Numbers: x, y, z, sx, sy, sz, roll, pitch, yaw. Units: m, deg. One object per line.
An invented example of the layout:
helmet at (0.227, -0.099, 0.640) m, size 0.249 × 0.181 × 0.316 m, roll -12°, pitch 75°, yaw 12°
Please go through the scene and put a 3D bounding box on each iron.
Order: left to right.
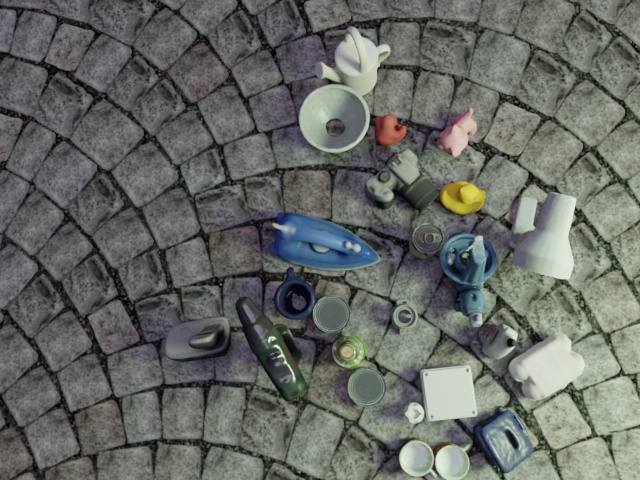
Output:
iron at (0.012, 0.005, 1.281) m, size 0.258 × 0.141 × 0.119 m, roll 13°, pitch 82°, yaw 6°

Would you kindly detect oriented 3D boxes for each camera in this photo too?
camera at (0.194, -0.122, 1.311) m, size 0.143 × 0.101 × 0.136 m, roll -44°, pitch 81°, yaw -4°

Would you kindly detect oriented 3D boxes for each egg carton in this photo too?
egg carton at (0.493, 0.277, 1.245) m, size 0.150 × 0.069 × 0.107 m, roll -33°, pitch 80°, yaw -2°

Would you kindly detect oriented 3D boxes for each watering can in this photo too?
watering can at (0.077, -0.411, 1.318) m, size 0.173 × 0.194 × 0.101 m, roll -43°, pitch 81°, yaw -4°

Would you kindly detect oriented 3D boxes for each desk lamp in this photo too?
desk lamp at (0.473, -0.011, 1.220) m, size 0.118 × 0.213 × 0.203 m, roll 14°, pitch 82°, yaw 6°

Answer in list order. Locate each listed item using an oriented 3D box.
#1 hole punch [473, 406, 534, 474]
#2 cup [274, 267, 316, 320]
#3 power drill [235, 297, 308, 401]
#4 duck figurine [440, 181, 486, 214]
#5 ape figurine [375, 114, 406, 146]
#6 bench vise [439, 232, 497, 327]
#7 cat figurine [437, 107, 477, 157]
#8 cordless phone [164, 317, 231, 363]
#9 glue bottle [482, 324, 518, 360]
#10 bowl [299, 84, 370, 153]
hole punch at (0.393, 0.423, 1.217) m, size 0.101 × 0.091 × 0.108 m, roll -30°, pitch 80°, yaw -1°
cup at (-0.055, 0.122, 1.290) m, size 0.091 × 0.095 × 0.118 m, roll -11°, pitch 80°, yaw 2°
power drill at (-0.099, 0.227, 1.218) m, size 0.075 × 0.208 × 0.229 m, roll -31°, pitch 80°, yaw -2°
duck figurine at (0.328, -0.103, 1.308) m, size 0.104 × 0.086 × 0.077 m, roll 11°, pitch 82°, yaw 5°
ape figurine at (0.161, -0.265, 1.341) m, size 0.077 × 0.092 × 0.076 m, roll 44°, pitch 86°, yaw 9°
bench vise at (0.332, 0.071, 1.212) m, size 0.121 × 0.220 × 0.207 m, roll -24°, pitch 80°, yaw 0°
cat figurine at (0.316, -0.246, 1.315) m, size 0.067 × 0.118 × 0.128 m, roll 31°, pitch 84°, yaw 8°
cordless phone at (-0.275, 0.217, 1.242) m, size 0.147 × 0.185 × 0.094 m, roll -13°, pitch 80°, yaw 2°
glue bottle at (0.388, 0.215, 1.209) m, size 0.037 × 0.173 × 0.078 m, roll 29°, pitch 84°, yaw 8°
bowl at (0.035, -0.278, 1.359) m, size 0.167 × 0.075 × 0.167 m, roll -1°, pitch 81°, yaw 3°
